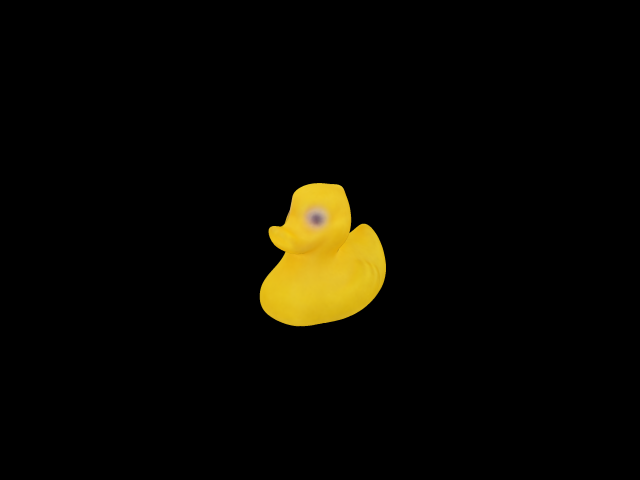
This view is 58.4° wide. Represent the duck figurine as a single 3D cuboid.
[{"bbox_3d":[0.004,0.001,0.400,0.077,0.086,0.105,22,31,40],"label":"duck figurine"}]
